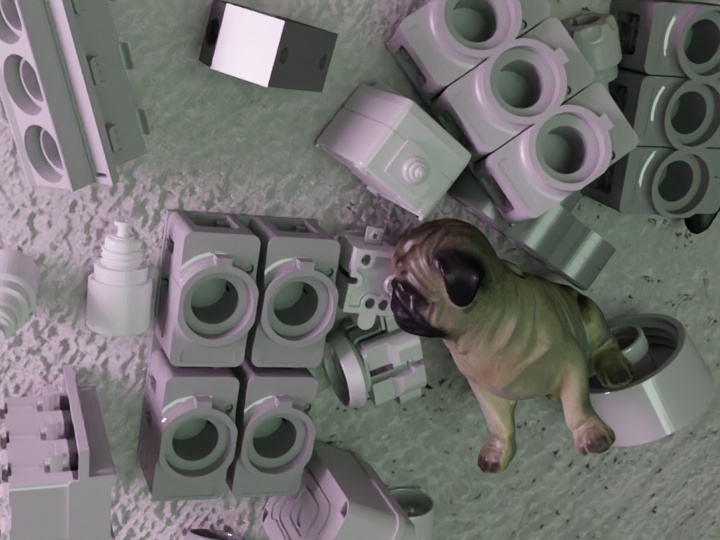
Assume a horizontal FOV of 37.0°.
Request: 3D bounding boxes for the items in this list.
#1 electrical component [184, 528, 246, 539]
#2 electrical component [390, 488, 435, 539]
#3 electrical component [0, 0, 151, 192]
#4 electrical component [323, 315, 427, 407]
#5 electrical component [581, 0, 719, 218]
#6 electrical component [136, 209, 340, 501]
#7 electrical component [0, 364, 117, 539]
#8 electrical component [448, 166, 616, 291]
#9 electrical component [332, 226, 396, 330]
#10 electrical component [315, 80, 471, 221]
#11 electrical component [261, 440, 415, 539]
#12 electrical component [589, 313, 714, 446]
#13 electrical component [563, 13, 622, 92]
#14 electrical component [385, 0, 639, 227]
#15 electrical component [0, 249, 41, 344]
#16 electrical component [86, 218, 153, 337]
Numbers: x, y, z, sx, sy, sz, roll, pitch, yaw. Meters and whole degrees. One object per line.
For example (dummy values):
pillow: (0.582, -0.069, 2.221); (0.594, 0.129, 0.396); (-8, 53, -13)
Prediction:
electrical component: (-0.107, 0.217, 0.770); (0.048, 0.066, 0.055); (12, 84, -26)
electrical component: (0.017, 0.215, 0.828); (0.079, 0.044, 0.077); (-5, 110, -20)
electrical component: (-0.169, -0.114, 0.616); (0.063, 0.079, 0.121); (-33, 122, -42)
electrical component: (0.008, 0.063, 0.762); (0.057, 0.058, 0.078); (-19, 118, -17)
electrical component: (0.226, -0.119, 0.784); (0.089, 0.062, 0.150); (-2, 109, -22)
electrical component: (-0.082, 0.060, 0.721); (0.105, 0.060, 0.186); (3, 107, -23)
electrical component: (-0.190, 0.119, 0.663); (0.063, 0.121, 0.078); (-1, 109, -19)
electrical component: (0.135, -0.049, 0.777); (0.138, 0.052, 0.073); (33, 94, -28)
electrical component: (0.000, 0.000, 0.736); (0.048, 0.055, 0.066); (6, 105, -24)
electrical component: (0.026, -0.079, 0.695); (0.062, 0.096, 0.061); (38, 89, -28)
electrical component: (-0.017, 0.180, 0.762); (0.057, 0.113, 0.078); (24, 98, -25)
electrical component: (0.208, 0.077, 0.824); (0.108, 0.108, 0.060); (-33, 112, -9)
electrical component: (0.163, -0.146, 0.759); (0.043, 0.043, 0.062); (-23, 117, -13)
electrical component: (0.099, -0.116, 0.699); (0.089, 0.062, 0.150); (-35, 92, -8)
electrical component: (-0.215, 0.019, 0.645); (0.040, 0.078, 0.040); (-5, 120, -8)
electrical component: (-0.152, 0.006, 0.684); (0.040, 0.040, 0.078); (0, 108, -23)
